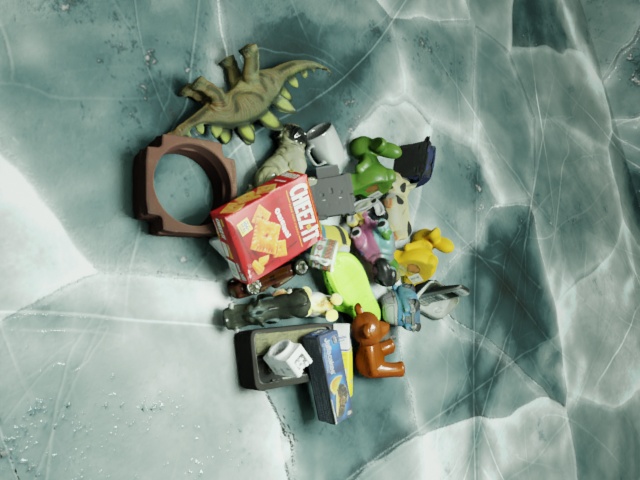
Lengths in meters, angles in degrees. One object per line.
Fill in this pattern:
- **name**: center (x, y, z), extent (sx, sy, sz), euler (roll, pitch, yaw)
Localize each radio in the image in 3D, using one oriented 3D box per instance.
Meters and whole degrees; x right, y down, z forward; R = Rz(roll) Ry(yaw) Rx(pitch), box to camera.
- **radio**: center (-0.075, 0.261, 1.221), extent (0.229, 0.073, 0.131), euler (1, 82, -38)

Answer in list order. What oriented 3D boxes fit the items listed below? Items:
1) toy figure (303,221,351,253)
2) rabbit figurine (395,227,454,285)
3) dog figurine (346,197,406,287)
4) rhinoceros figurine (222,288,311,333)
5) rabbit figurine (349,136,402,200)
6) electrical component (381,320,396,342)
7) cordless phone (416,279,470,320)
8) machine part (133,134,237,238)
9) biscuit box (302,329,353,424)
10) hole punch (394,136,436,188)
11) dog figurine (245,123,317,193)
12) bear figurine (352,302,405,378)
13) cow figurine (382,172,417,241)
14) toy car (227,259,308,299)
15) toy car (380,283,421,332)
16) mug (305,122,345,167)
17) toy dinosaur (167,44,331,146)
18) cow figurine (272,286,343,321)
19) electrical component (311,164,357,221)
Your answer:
- **toy figure**: center (0.000, -0.005, 1.321), extent (0.180, 0.082, 0.089), euler (18, 74, -33)
- **rabbit figurine**: center (0.289, 0.023, 1.518), extent (0.122, 0.162, 0.173), euler (42, 41, -12)
- **dog figurine**: center (0.154, 0.018, 1.421), extent (0.192, 0.108, 0.219), euler (-97, 164, -51)
- **rhinoceros figurine**: center (-0.112, 0.154, 1.153), extent (0.190, 0.112, 0.073), euler (-11, 93, -2)
- **rabbit figurine**: center (0.127, -0.209, 1.416), extent (0.121, 0.159, 0.170), euler (13, 56, -45)
- **electrical component**: center (0.170, 0.248, 1.452), extent (0.094, 0.021, 0.063), euler (5, 80, -37)
- **cordless phone**: center (0.361, 0.160, 1.515), extent (0.146, 0.184, 0.089), euler (32, 60, -31)
- **machine part**: center (-0.278, -0.107, 1.112), extent (0.201, 0.087, 0.201), euler (2, 80, -39)
- **biscuit box**: center (0.018, 0.303, 1.206), extent (0.059, 0.063, 0.202), euler (-14, 95, -41)
- **hole punch**: center (0.288, -0.217, 1.566), extent (0.092, 0.116, 0.142), euler (32, 65, -40)
- **dog figurine**: center (-0.104, -0.186, 1.273), extent (0.172, 0.121, 0.190), euler (-3, 62, -27)
- **bear figurine**: center (0.141, 0.248, 1.332), extent (0.132, 0.120, 0.195), euler (-8, 124, -11)
- **cow figurine**: center (0.216, -0.095, 1.504), extent (0.127, 0.086, 0.194), euler (-9, 90, -39)
- **toy car**: center (-0.113, 0.087, 1.211), extent (0.202, 0.089, 0.053), euler (-19, 95, -40)
- **toy car**: center (0.213, 0.185, 1.440), extent (0.162, 0.103, 0.109), euler (-82, 167, -71)
- **mug**: center (0.013, -0.227, 1.367), extent (0.107, 0.081, 0.109), euler (55, 51, -29)
- **toy dinosaur**: center (-0.155, -0.337, 1.240), extent (0.471, 0.105, 0.198), euler (-42, 117, -25)
- **cow figurine**: center (-0.041, 0.146, 1.268), extent (0.167, 0.098, 0.068), euler (14, 80, -17)
- **electrical component**: center (0.026, -0.118, 1.340), extent (0.115, 0.058, 0.134), euler (-11, 90, -4)
